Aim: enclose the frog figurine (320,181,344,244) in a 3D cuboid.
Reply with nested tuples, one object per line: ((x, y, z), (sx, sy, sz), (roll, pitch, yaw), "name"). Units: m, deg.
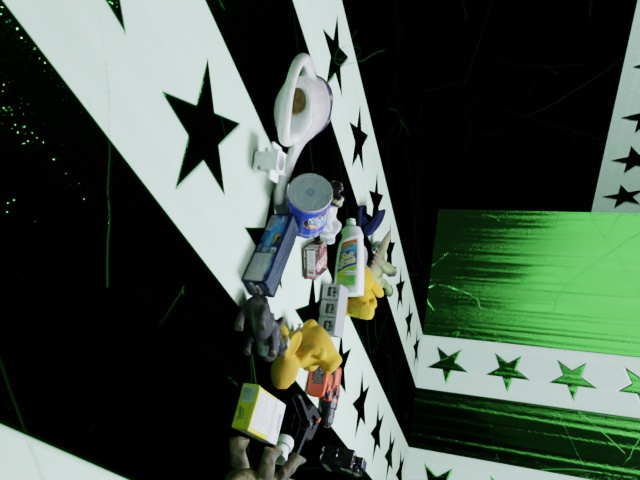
((0.004, -0.070, 1.397), (0.140, 0.123, 0.156), (-117, -145, -46), "frog figurine")

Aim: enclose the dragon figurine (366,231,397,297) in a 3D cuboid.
((0.191, 0.093, 1.930), (0.238, 0.122, 0.419), (51, 43, -49), "dragon figurine")

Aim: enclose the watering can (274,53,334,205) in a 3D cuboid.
((-0.052, -0.271, 1.240), (0.227, 0.104, 0.342), (-43, 145, -64), "watering can")
